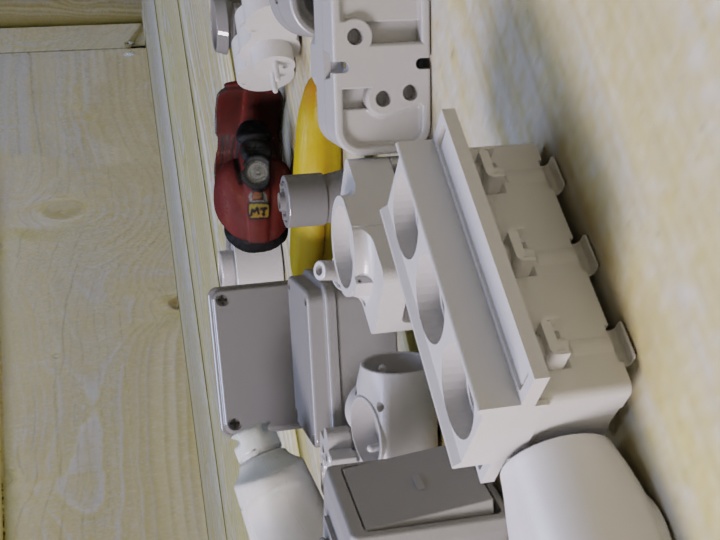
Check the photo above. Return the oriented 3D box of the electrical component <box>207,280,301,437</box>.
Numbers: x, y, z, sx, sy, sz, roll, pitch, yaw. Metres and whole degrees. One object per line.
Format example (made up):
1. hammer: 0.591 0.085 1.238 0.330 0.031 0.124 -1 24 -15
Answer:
1. electrical component: -0.055 0.063 0.803 0.056 0.109 0.108 153 111 -79

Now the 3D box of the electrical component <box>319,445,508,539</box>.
1. electrical component: 0.021 0.128 0.533 0.061 0.096 0.061 -120 28 -62

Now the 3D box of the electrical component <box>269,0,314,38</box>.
1. electrical component: -0.028 -0.180 0.712 0.047 0.055 0.055 -136 42 -65

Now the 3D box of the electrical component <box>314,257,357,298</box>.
1. electrical component: 0.000 0.000 0.636 0.035 0.061 0.035 1 91 50

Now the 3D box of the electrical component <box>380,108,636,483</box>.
1. electrical component: 0.054 0.008 0.417 0.078 0.063 0.121 103 158 -53

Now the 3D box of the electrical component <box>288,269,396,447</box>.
1. electrical component: -0.012 0.058 0.730 0.078 0.057 0.113 -147 53 -73

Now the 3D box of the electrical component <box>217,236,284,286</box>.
1. electrical component: -0.120 -0.003 1.153 0.108 0.060 0.108 175 90 -77

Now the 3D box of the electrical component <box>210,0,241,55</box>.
1. electrical component: -0.114 -0.238 1.042 0.078 0.057 0.058 -117 25 -58

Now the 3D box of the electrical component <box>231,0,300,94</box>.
1. electrical component: -0.076 -0.187 0.913 0.138 0.052 0.073 118 144 -67

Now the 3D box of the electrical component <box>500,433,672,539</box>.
1. electrical component: 0.079 0.112 0.394 0.079 0.044 0.077 103 157 -53

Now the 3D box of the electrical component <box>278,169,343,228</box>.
1. electrical component: -0.021 -0.047 0.707 0.044 0.065 0.044 175 90 -77

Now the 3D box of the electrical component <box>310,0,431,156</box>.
1. electrical component: 0.005 -0.115 0.596 0.059 0.054 0.095 -134 41 -70

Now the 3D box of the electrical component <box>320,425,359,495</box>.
1. electrical component: 0.006 0.127 0.683 0.048 0.055 0.066 -124 31 -64

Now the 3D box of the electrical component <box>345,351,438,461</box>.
1. electrical component: 0.015 0.087 0.637 0.079 0.044 0.077 -156 61 -63

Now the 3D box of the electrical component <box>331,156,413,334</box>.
1. electrical component: 0.018 -0.015 0.577 0.050 0.056 0.089 99 160 -47
